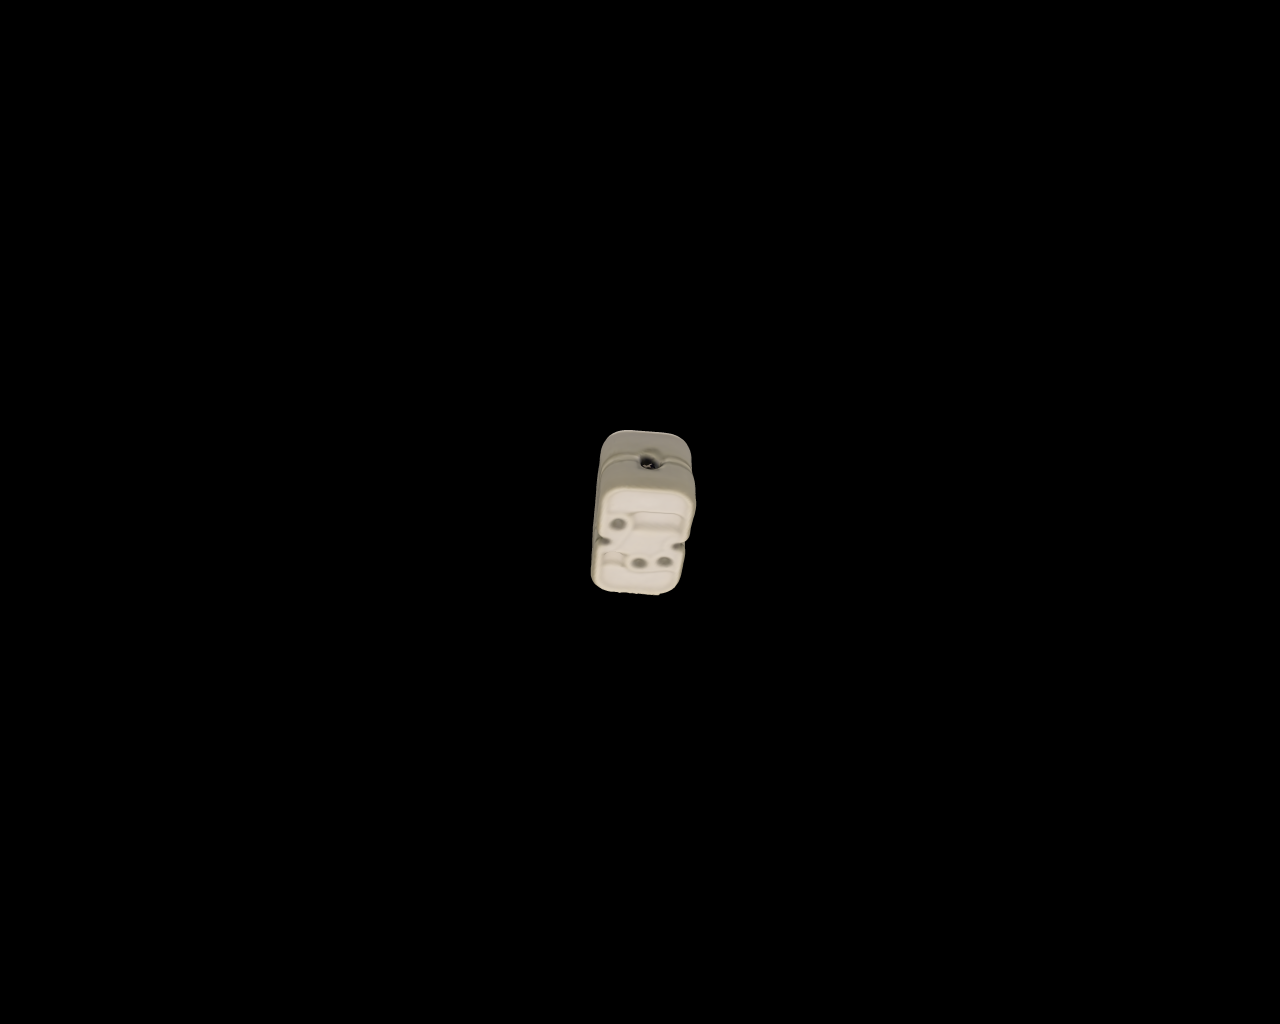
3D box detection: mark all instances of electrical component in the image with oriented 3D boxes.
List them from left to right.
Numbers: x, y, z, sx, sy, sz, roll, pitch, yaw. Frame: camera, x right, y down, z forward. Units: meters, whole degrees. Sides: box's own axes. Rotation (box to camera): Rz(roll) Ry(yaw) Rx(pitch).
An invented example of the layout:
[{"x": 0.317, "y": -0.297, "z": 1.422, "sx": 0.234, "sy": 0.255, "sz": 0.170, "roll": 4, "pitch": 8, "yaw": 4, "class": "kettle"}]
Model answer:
[{"x": 0.001, "y": -0.003, "z": 0.650, "sx": 0.054, "sy": 0.059, "sz": 0.095, "roll": 4, "pitch": -43, "yaw": -4, "class": "electrical component"}]
